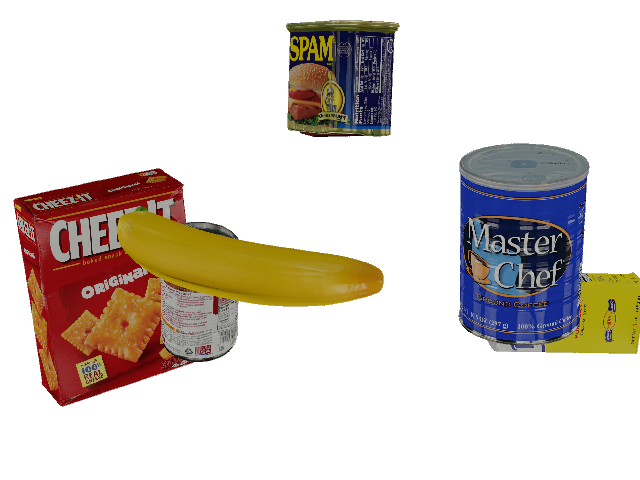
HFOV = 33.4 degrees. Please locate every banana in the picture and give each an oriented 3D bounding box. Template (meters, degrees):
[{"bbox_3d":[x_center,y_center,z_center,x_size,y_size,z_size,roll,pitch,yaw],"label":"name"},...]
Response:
[{"bbox_3d":[-0.060,0.009,0.674,0.198,0.037,0.069,17,35,27],"label":"banana"}]

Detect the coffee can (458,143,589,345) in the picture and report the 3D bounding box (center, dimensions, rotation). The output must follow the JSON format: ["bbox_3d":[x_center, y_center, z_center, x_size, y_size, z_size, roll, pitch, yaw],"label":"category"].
[{"bbox_3d":[0.166,0.001,0.883,0.103,0.140,0.103,-2,22,1],"label":"coffee can"}]

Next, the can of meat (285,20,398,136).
[{"bbox_3d":[0.014,-0.125,0.822,0.057,0.084,0.102,-3,10,-30],"label":"can of meat"}]

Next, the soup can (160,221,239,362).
[{"bbox_3d":[-0.103,0.045,0.913,0.068,0.102,0.068,3,35,-2],"label":"soup can"}]

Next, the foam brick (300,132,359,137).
[{"bbox_3d":[0.021,-0.134,1.098,0.078,0.051,0.053,-3,12,-19],"label":"foam brick"}]

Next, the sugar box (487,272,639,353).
[{"bbox_3d":[0.292,0.086,1.275,0.176,0.093,0.048,0,18,-4],"label":"sugar box"}]

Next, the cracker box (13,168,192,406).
[{"bbox_3d":[-0.219,0.048,1.121,0.163,0.214,0.072,-15,26,-30],"label":"cracker box"}]
